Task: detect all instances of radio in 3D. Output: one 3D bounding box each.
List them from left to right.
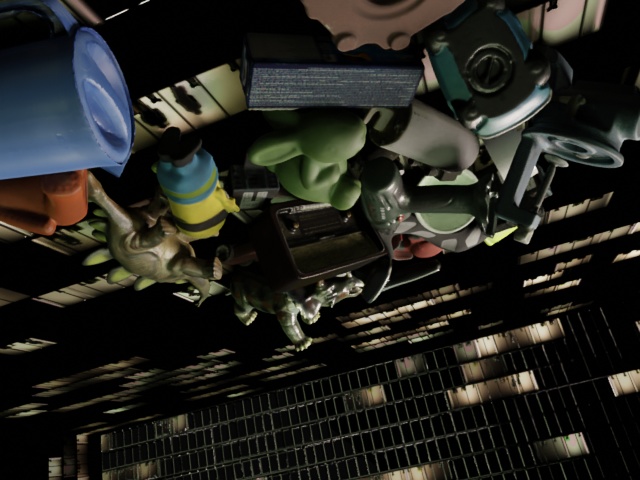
[{"bbox_3d":[-0.002,-0.003,0.888,0.229,0.131,0.073,-13,164,-47],"label":"radio"}]

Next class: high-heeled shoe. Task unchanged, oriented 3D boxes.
[{"bbox_3d":[0.209,-0.047,1.003,0.249,0.086,0.145,-16,117,-2],"label":"high-heeled shoe"}]

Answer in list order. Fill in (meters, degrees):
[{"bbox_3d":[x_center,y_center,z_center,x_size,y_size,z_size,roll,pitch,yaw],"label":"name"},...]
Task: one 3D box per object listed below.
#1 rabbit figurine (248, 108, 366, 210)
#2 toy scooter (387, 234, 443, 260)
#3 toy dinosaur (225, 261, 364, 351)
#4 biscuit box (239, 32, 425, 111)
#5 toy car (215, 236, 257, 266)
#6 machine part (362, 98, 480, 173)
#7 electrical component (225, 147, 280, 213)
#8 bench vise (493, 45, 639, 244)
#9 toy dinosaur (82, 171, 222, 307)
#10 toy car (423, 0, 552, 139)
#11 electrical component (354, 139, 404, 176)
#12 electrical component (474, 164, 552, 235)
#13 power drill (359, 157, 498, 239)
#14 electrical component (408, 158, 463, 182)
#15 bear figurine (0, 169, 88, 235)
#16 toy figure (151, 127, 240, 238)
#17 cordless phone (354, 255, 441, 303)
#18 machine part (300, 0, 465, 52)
[{"bbox_3d":[-0.004,-0.127,0.686,0.159,0.121,0.170,16,165,-10],"label":"rabbit figurine"},{"bbox_3d":[0.181,-0.006,1.107,0.184,0.075,0.135,-6,159,-4],"label":"toy scooter"},{"bbox_3d":[-0.109,0.102,1.116,0.405,0.131,0.191,8,129,37],"label":"toy dinosaur"},{"bbox_3d":[0.014,-0.188,0.606,0.203,0.059,0.062,-4,144,-18],"label":"biscuit box"},{"bbox_3d":[-0.104,0.006,1.017,0.202,0.053,0.089,-18,163,22],"label":"toy car"},{"bbox_3d":[0.150,-0.148,0.757,0.243,0.079,0.079,12,147,-42],"label":"machine part"},{"bbox_3d":[-0.100,-0.088,0.810,0.075,0.048,0.119,-3,157,-22],"label":"electrical component"},{"bbox_3d":[0.276,-0.117,0.676,0.224,0.240,0.128,23,-174,31],"label":"bench vise"},{"bbox_3d":[-0.271,0.023,0.920,0.199,0.105,0.470,-10,149,14],"label":"toy dinosaur"},{"bbox_3d":[0.175,-0.200,0.604,0.109,0.161,0.103,-34,-168,10],"label":"toy car"},{"bbox_3d":[0.096,-0.127,0.819,0.102,0.045,0.078,12,149,-45],"label":"electrical component"},{"bbox_3d":[0.337,-0.081,0.959,0.134,0.115,0.058,-26,156,33],"label":"electrical component"},{"bbox_3d":[0.164,-0.053,0.824,0.208,0.086,0.231,11,164,24],"label":"power drill"},{"bbox_3d":[0.188,-0.118,0.866,0.094,0.063,0.021,-7,128,-41],"label":"electrical component"},{"bbox_3d":[-0.378,-0.072,0.626,0.196,0.120,0.132,3,150,-20],"label":"bear figurine"},{"bbox_3d":[-0.180,-0.073,0.745,0.089,0.082,0.180,-34,154,-12],"label":"toy figure"},{"bbox_3d":[0.172,0.063,1.191,0.184,0.088,0.146,-17,-169,11],"label":"cordless phone"},{"bbox_3d":[0.062,-0.254,0.496,0.179,0.056,0.179,-11,156,-5],"label":"machine part"}]
